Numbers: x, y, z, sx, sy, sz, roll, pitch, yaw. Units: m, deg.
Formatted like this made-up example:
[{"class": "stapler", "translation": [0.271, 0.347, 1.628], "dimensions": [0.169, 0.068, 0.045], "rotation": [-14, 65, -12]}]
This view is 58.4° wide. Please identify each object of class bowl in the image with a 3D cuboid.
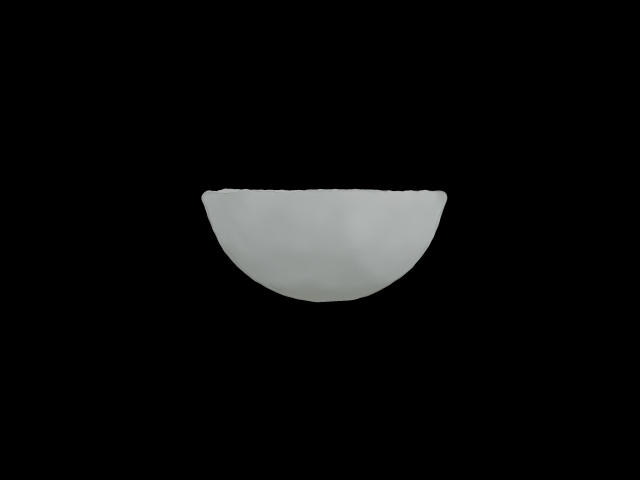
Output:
[{"class": "bowl", "translation": [0.004, 0.001, 0.400], "dimensions": [0.167, 0.075, 0.167], "rotation": [0, 5, 0]}]
